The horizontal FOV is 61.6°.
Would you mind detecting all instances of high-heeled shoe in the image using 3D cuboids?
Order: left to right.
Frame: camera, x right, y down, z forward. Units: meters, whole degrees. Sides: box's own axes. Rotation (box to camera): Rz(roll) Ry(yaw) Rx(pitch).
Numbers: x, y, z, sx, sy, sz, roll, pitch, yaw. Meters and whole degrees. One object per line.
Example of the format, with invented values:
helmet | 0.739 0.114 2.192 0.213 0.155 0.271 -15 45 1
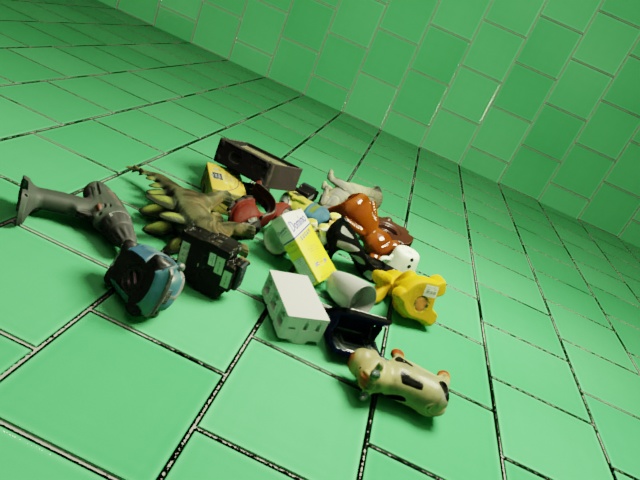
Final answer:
high-heeled shoe | 0.123 0.023 1.355 0.249 0.145 0.086 12 27 -22

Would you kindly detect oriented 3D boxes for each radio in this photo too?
radio | -0.175 -0.209 1.477 0.230 0.073 0.131 28 15 30

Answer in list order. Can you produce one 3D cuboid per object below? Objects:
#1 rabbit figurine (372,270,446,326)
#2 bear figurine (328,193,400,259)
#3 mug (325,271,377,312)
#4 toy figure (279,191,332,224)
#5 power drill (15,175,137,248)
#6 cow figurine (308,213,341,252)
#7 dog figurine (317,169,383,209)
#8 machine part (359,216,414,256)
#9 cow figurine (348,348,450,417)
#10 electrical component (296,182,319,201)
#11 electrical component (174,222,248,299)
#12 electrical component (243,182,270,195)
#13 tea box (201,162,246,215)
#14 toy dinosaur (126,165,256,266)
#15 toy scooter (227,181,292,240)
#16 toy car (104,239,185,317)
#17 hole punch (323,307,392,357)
rabbit figurine | 0.191 0.123 1.288 0.162 0.121 0.173 5 15 -19
bear figurine | 0.127 -0.033 1.508 0.195 0.120 0.132 59 -22 -11
mug | 0.071 0.113 1.206 0.109 0.080 0.107 9 19 -44
toy figure | -0.037 -0.074 1.493 0.180 0.082 0.089 27 10 19
power drill | -0.476 -0.056 1.049 0.207 0.086 0.232 3 29 -31
cow figurine | -0.005 -0.005 1.379 0.167 0.098 0.068 -17 37 -35
dog figurine | 0.090 -0.105 1.610 0.190 0.172 0.121 21 -17 -6
machine part | 0.197 -0.016 1.618 0.179 0.056 0.179 20 25 -10
cow figurine | 0.139 0.256 0.968 0.195 0.085 0.127 26 18 2
electrical component | -0.045 -0.131 1.609 0.048 0.074 0.119 28 28 8
electrical component | -0.210 0.045 1.039 0.134 0.114 0.058 27 28 6
electrical component | -0.191 -0.145 1.539 0.102 0.045 0.078 6 31 -36
tea box | -0.258 -0.135 1.428 0.098 0.068 0.170 14 27 -25
toy dinosaur | -0.293 -0.061 1.204 0.198 0.105 0.472 -2 30 -40
toy scooter | -0.160 -0.081 1.328 0.184 0.075 0.135 -19 72 -35
toy car | -0.296 0.070 0.943 0.162 0.109 0.102 28 -1 36
hole punch | 0.068 0.185 1.062 0.142 0.092 0.116 14 -8 -17
